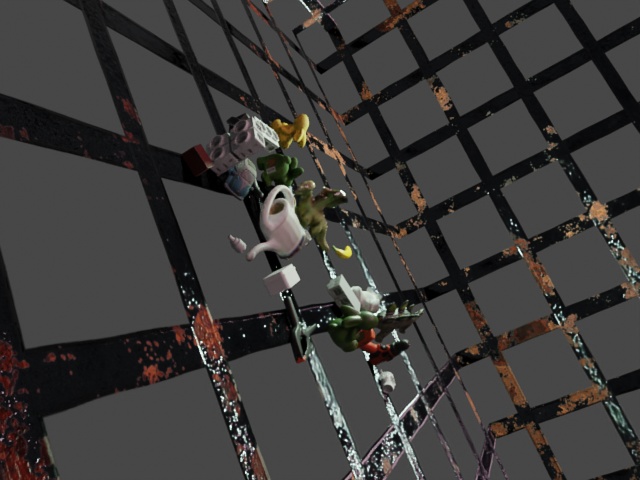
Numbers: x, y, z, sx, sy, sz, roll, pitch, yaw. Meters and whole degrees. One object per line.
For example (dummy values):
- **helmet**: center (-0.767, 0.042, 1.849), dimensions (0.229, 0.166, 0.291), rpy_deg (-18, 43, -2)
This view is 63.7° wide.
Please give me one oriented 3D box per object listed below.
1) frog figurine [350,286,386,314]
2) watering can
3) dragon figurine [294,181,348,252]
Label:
- **frog figurine**: center (0.177, 0.257, 2.189), dimensions (0.160, 0.120, 0.140), rpy_deg (-1, 36, -33)
- **watering can**: center (-0.144, -0.018, 1.687), dimensions (0.220, 0.104, 0.356), rpy_deg (61, 36, -41)
- **dragon figurine**: center (0.006, -0.101, 2.011), dimensions (0.404, 0.241, 0.125), rpy_deg (38, 24, -47)
